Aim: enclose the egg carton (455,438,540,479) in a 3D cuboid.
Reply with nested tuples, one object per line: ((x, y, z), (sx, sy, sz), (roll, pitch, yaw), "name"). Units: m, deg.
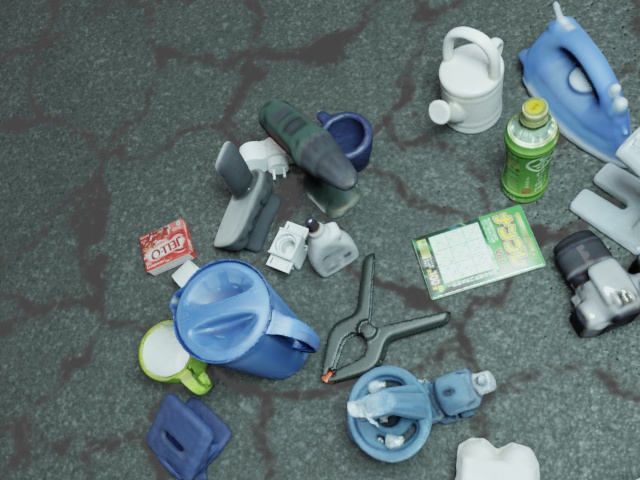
((0.227, 0.338, 0.739), (0.107, 0.069, 0.150), (3, 70, 16), "egg carton")

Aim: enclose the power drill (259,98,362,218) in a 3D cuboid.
((-0.001, -0.119, 0.906), (0.075, 0.209, 0.229), (-42, 64, -4), "power drill")

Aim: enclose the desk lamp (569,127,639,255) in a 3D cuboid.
((0.454, -0.056, 0.755), (0.202, 0.214, 0.118), (40, 83, 25), "desk lamp")

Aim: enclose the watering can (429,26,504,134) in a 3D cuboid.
((0.237, -0.253, 0.904), (0.100, 0.194, 0.173), (10, 72, 19), "watering can")

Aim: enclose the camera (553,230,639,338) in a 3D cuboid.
((0.400, 0.046, 0.792), (0.143, 0.101, 0.136), (-25, 64, 5), "camera")

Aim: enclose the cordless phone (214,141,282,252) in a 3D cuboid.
((-0.145, -0.068, 0.938), (0.094, 0.185, 0.148), (11, 72, 19), "cordless phone")

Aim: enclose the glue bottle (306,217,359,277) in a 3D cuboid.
((0.008, 0.003, 0.874), (0.078, 0.173, 0.037), (-31, 64, 2), "glue bottle")

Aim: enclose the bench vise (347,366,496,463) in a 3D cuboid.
((0.115, 0.200, 0.741), (0.207, 0.220, 0.121), (-37, 64, -1), "bench vise")

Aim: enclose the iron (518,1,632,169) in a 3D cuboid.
((0.414, -0.242, 0.881), (0.118, 0.142, 0.258), (-26, 64, 4), "iron")

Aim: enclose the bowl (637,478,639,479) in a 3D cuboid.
((0.418, 0.363, 0.674), (0.167, 0.075, 0.167), (-5, 68, 13), "bowl")

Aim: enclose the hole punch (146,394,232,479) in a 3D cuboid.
((-0.203, 0.299, 0.859), (0.108, 0.091, 0.101), (33, 80, 24), "hole punch")

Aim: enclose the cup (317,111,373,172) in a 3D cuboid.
((0.042, -0.164, 0.976), (0.092, 0.095, 0.117), (-43, 64, -4), "cup")
